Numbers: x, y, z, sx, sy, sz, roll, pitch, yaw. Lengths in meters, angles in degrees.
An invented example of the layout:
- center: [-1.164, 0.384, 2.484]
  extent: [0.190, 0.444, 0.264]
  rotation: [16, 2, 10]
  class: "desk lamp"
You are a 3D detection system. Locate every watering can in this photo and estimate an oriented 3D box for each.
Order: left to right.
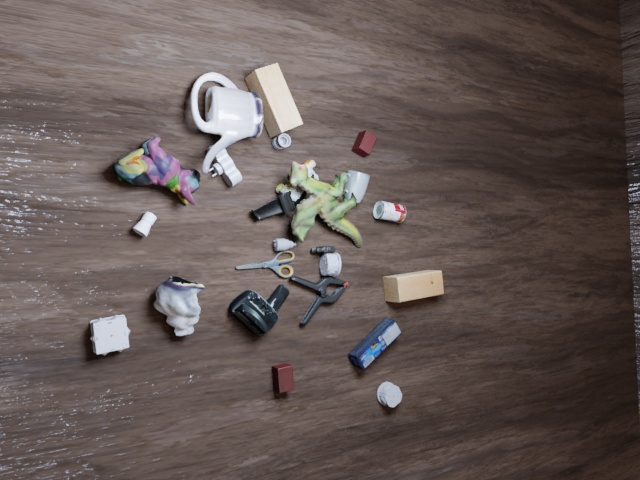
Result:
- center: [-0.275, -0.348, 1.548]
  extent: [0.224, 0.102, 0.353]
  rotation: [2, 69, -28]
  class: "watering can"

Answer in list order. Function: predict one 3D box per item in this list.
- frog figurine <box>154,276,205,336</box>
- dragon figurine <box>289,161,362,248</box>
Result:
- center: [-0.403, 0.193, 1.452]
  extent: [0.137, 0.123, 0.159]
  rotation: [11, 91, 5]
  class: "frog figurine"
- center: [0.005, -0.085, 1.687]
  extent: [0.245, 0.123, 0.402]
  rotation: [-31, 120, -19]
  class: "dragon figurine"
